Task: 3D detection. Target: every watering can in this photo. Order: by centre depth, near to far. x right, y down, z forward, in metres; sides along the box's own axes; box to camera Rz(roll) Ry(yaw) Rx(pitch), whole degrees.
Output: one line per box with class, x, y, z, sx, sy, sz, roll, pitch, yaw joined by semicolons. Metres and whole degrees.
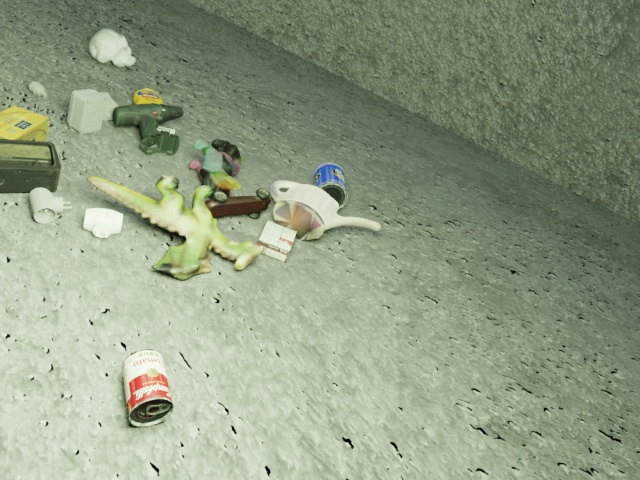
watering can;0.005;-0.074;1.480;0.348;0.102;0.229;26;31;5

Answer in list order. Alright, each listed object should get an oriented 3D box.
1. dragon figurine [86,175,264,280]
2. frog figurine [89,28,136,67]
dragon figurine;-0.328;-0.019;1.175;0.409;0.119;0.249;11;41;-24
frog figurine;-0.785;-0.716;1.946;0.161;0.120;0.139;43;67;14
